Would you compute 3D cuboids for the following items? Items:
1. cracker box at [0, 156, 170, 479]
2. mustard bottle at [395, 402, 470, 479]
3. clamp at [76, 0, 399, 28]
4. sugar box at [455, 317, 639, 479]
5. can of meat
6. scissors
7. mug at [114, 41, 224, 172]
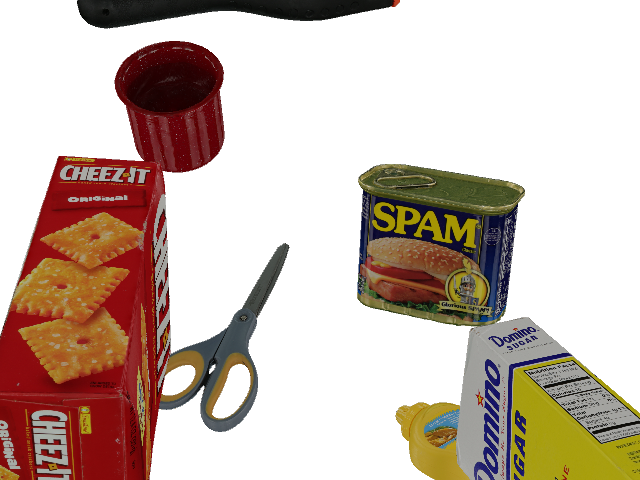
[{"bbox_3d":[-0.125,0.075,0.596,0.072,0.164,0.213,2,34,-4],"label":"cracker box"},{"bbox_3d":[0.140,0.196,0.991,0.096,0.058,0.192,-16,25,-35],"label":"mustard bottle"},{"bbox_3d":[-0.044,-0.141,0.578,0.171,0.039,0.120,6,41,12],"label":"clamp"},{"bbox_3d":[0.129,0.120,0.528,0.048,0.093,0.176,-10,27,-24],"label":"sugar box"},{"bbox_3d":[0.074,0.003,0.684,0.102,0.084,0.057,11,23,22],"label":"can of meat"},{"bbox_3d":[-0.082,0.073,0.871,0.096,0.016,0.201,-2,42,7],"label":"scissors"},{"bbox_3d":[-0.130,-0.124,0.946,0.093,0.117,0.081,-9,-38,-6],"label":"mug"}]
